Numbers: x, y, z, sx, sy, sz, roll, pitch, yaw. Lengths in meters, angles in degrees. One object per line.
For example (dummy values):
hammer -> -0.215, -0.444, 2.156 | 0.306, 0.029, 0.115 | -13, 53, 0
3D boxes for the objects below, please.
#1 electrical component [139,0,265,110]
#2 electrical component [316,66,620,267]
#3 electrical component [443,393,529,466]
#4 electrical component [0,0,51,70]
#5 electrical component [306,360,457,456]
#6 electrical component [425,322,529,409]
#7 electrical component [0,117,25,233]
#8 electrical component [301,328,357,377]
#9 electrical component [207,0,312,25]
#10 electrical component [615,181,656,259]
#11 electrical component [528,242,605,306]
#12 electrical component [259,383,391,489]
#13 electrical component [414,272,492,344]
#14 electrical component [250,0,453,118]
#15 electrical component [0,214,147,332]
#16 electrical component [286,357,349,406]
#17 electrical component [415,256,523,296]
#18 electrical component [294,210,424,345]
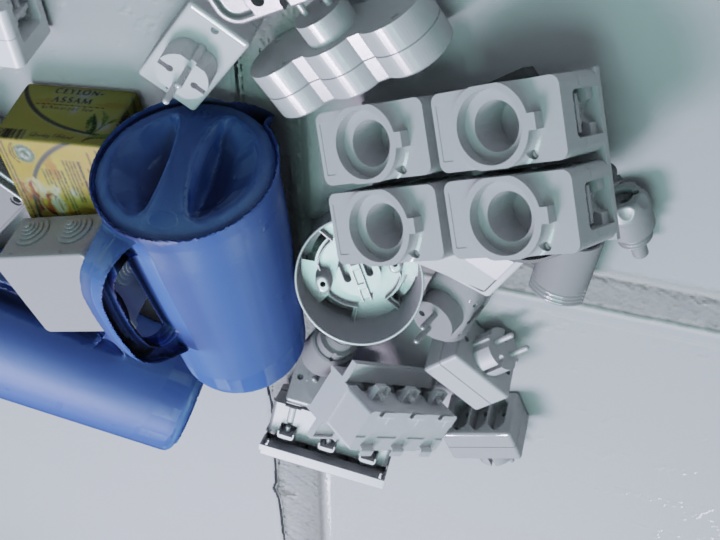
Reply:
electrical component -> -0.113, -0.141, 0.722 | 0.047, 0.075, 0.083 | 34, 138, -17
electrical component -> 0.062, -0.061, 0.689 | 0.186, 0.060, 0.105 | -3, 100, 40
electrical component -> 0.121, 0.154, 0.990 | 0.066, 0.047, 0.076 | -4, 135, 26
electrical component -> -0.274, -0.178, 0.764 | 0.089, 0.050, 0.055 | 9, 139, 12
electrical component -> 0.023, 0.123, 0.928 | 0.121, 0.063, 0.078 | 12, 115, -48
electrical component -> 0.106, 0.072, 0.901 | 0.066, 0.047, 0.077 | 39, 136, -22
electrical component -> -0.327, -0.084, 0.889 | 0.109, 0.056, 0.109 | 38, 137, -21
electrical component -> -0.022, 0.061, 0.911 | 0.040, 0.040, 0.078 | 27, 146, -9
electrical component -> -0.048, -0.195, 0.646 | 0.095, 0.059, 0.053 | -11, 132, 31
electrical component -> 0.192, -0.031, 0.758 | 0.035, 0.035, 0.061 | -5, 138, 26
electrical component -> 0.152, -0.004, 0.798 | 0.043, 0.043, 0.081 | 14, 140, 6
electrical component -> -0.027, 0.157, 1.034 | 0.121, 0.078, 0.063 | 16, 111, 4
electrical component -> 0.068, 0.028, 0.843 | 0.043, 0.079, 0.077 | 37, 143, 13
electrical component -> -0.017, -0.153, 0.688 | 0.138, 0.052, 0.073 | -15, 130, 34
electrical component -> -0.222, 0.002, 0.844 | 0.100, 0.048, 0.099 | -2, 137, 24
electrical component -> -0.029, 0.103, 0.967 | 0.066, 0.047, 0.076 | 15, 171, 5
electrical component -> 0.085, -0.025, 0.787 | 0.096, 0.061, 0.061 | 28, 140, -10
electrical component -> 0.000, 0.000, 0.831 | 0.099, 0.064, 0.099 | 1, 117, 2
